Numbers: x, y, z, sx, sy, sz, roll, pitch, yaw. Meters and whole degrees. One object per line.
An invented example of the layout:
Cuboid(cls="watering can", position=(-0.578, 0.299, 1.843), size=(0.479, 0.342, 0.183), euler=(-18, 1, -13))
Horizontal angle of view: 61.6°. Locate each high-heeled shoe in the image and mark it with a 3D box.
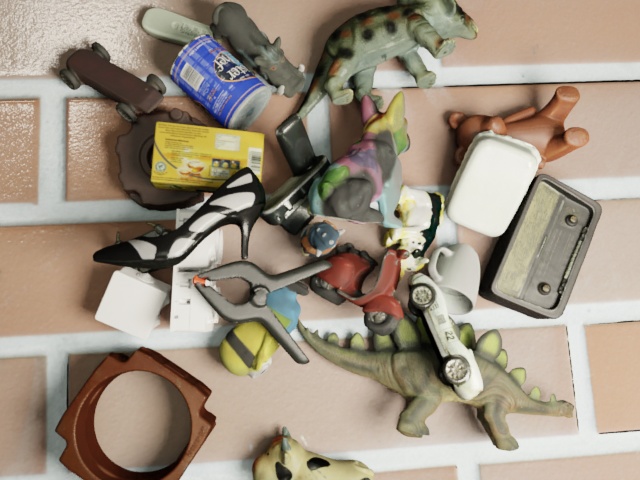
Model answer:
Cuboid(cls="high-heeled shoe", position=(-0.203, -0.035, 0.785), size=(0.249, 0.086, 0.145), euler=(-2, 79, -9))

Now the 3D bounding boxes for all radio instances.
Cuboid(cls="radio", position=(0.379, 0.016, 0.923), size=(0.131, 0.073, 0.229), euler=(26, 82, 0))

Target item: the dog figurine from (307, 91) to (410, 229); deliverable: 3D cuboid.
Cuboid(cls="dog figurine", position=(0.072, -0.132, 0.851), size=(0.191, 0.109, 0.219), euler=(9, 87, -46))

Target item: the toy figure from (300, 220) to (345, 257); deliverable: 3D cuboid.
Cuboid(cls="toy figure", position=(-0.002, -0.001, 0.861), size=(0.058, 0.154, 0.064), euler=(21, 82, -3))

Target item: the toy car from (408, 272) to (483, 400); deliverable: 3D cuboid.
Cuboid(cls="toy car", position=(0.184, 0.141, 0.808), size=(0.056, 0.073, 0.202), euler=(-21, 69, 0))

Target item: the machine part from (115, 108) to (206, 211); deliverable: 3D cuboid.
Cuboid(cls="machine part", position=(-0.259, -0.135, 0.914), size=(0.179, 0.056, 0.179), euler=(0, 83, -3))

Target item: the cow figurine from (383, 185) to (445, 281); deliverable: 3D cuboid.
Cuboid(cls="cow figurine", position=(0.161, -0.006, 0.919), size=(0.098, 0.068, 0.167), euler=(9, 82, -8))

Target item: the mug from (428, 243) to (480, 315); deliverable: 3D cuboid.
Cuboid(cls="mug", position=(0.219, 0.053, 0.896), size=(0.109, 0.081, 0.107), euler=(43, 52, -22))

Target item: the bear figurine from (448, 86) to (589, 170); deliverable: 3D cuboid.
Cuboid(cls="bear figurine", position=(0.332, -0.190, 0.926), size=(0.196, 0.132, 0.120), euler=(4, 70, -9))

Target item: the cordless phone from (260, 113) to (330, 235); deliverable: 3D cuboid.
Cuboid(cls="cordless phone", position=(-0.053, -0.104, 0.855), size=(0.146, 0.184, 0.089), euler=(-43, 62, -9))

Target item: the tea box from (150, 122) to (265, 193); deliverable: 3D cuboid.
Cuboid(cls="tea box", position=(-0.177, -0.126, 0.857), size=(0.170, 0.068, 0.098), euler=(6, 85, -9))

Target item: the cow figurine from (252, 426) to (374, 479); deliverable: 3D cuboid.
Cuboid(cls="cow figurine", position=(-0.010, 0.371, 0.843), size=(0.195, 0.085, 0.127), euler=(8, 87, 0))

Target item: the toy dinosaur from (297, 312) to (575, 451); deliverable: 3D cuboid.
Cuboid(cls="toy dinosaur", position=(0.178, 0.218, 0.872), size=(0.472, 0.105, 0.198), euler=(9, 74, 2))

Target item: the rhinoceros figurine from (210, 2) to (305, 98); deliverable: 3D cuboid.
Cuboid(cls="rhinoceros figurine", position=(-0.102, -0.326, 0.921), size=(0.190, 0.112, 0.073), euler=(46, 77, -13))

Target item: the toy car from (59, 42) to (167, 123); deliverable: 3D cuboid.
Cuboid(cls="toy car", position=(-0.349, -0.264, 0.913), size=(0.202, 0.053, 0.089), euler=(31, 66, 16))

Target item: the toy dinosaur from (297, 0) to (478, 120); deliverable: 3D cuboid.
Cuboid(cls="toy dinosaur", position=(0.095, -0.339, 0.941), size=(0.405, 0.131, 0.192), euler=(-20, 67, 1))

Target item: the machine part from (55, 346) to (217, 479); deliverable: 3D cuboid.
Cuboid(cls="machine part", position=(-0.280, 0.285, 0.837), size=(0.201, 0.087, 0.201), euler=(33, 80, 1))

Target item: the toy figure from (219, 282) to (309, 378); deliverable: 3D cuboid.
Cuboid(cls="toy figure", position=(-0.090, 0.139, 0.874), size=(0.089, 0.082, 0.180), euler=(30, 88, 20))

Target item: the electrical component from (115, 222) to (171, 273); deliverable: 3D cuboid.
Cuboid(cls="electrical component", position=(-0.292, 0.015, 0.895), size=(0.102, 0.045, 0.078), euler=(-18, 82, -6))

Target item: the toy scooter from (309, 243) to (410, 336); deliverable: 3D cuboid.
Cuboid(cls="toy scooter", position=(0.073, 0.058, 0.863), size=(0.184, 0.075, 0.135), euler=(29, 90, 37))
